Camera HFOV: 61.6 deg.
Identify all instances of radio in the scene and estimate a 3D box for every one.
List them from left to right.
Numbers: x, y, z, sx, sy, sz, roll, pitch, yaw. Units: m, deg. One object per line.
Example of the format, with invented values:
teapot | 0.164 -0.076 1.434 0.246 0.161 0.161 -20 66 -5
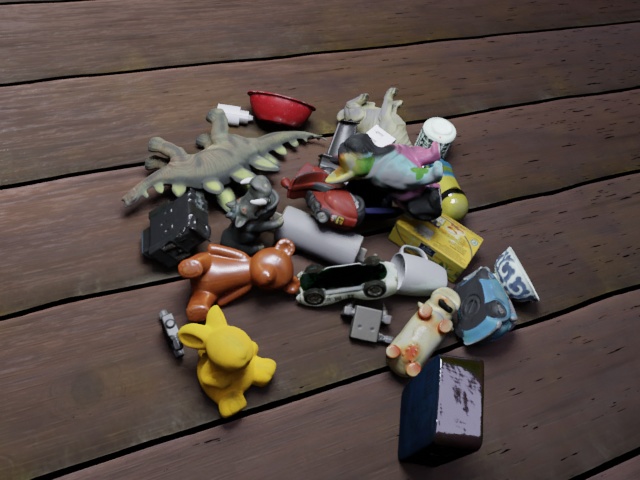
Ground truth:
radio | 0.185 0.276 0.848 0.073 0.229 0.131 10 60 -1

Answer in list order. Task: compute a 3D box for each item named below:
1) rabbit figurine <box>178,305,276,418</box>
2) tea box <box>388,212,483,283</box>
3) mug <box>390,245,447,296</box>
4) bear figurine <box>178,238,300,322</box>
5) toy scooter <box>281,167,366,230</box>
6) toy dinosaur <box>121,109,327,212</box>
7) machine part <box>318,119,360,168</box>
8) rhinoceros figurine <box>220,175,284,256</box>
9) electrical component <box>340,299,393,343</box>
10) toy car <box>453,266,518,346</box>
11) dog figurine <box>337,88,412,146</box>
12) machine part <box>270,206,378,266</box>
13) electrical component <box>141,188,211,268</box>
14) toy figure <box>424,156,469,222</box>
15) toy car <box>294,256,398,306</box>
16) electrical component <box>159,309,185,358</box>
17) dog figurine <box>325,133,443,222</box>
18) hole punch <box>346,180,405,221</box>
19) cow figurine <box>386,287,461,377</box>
rabbit figurine | -0.146 0.183 0.872 0.122 0.173 0.162 -32 73 -24
tea box | 0.244 -0.002 1.136 0.170 0.068 0.098 37 58 11
mug | 0.198 0.066 1.082 0.107 0.080 0.109 14 51 -17
bear figurine | -0.138 0.067 0.966 0.196 0.120 0.132 -3 15 3
toy scooter | 0.000 -0.086 1.056 0.135 0.075 0.184 -1 41 -30
toy dinosaur | -0.194 -0.169 1.137 0.471 0.105 0.198 -33 76 -29
machine part | 0.045 -0.210 1.220 0.084 0.039 0.138 19 87 6
rhinoceros figurine | -0.133 -0.046 1.017 0.112 0.190 0.073 -1 52 -35
electrical component | 0.090 0.152 1.021 0.102 0.045 0.078 7 85 -5
toy car | 0.329 0.138 1.054 0.103 0.109 0.162 28 41 -23
dog figurine | 0.134 -0.235 1.259 0.172 0.121 0.190 -12 79 27
machine part | -0.002 -0.003 1.080 0.243 0.079 0.079 23 56 2
electrical component | -0.273 -0.018 1.004 0.134 0.058 0.115 -31 45 14
toy figure | 0.272 -0.117 1.203 0.082 0.089 0.180 -4 62 -9
toy car | 0.048 0.081 1.024 0.202 0.056 0.073 -8 48 9
electrical component | -0.258 0.155 0.929 0.021 0.063 0.094 -19 63 -23
dog figurine | 0.124 -0.119 1.032 0.219 0.191 0.108 1 46 12
hole punch | 0.109 -0.073 1.124 0.142 0.115 0.092 -6 64 -19
cow figurine | 0.196 0.169 0.997 0.085 0.127 0.195 36 72 13
